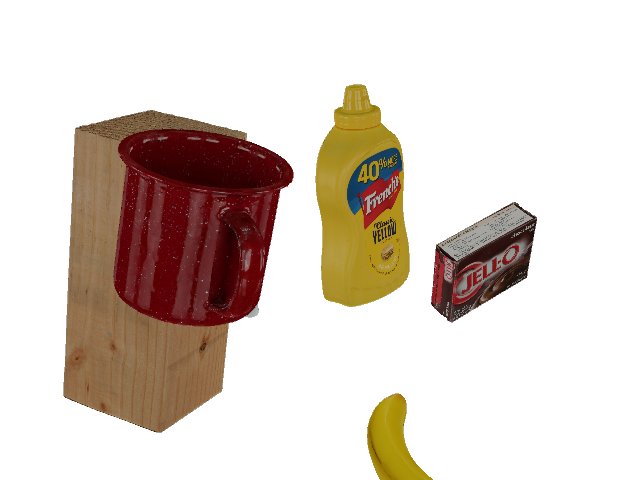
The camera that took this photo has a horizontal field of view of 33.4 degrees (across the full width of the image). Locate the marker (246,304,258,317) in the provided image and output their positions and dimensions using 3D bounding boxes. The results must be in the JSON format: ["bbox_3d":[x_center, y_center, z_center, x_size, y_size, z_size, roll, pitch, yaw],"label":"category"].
[{"bbox_3d":[-0.081,0.033,1.195,0.020,0.121,0.020,0,33,0],"label":"marker"}]

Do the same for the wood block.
[{"bbox_3d":[-0.121,0.020,0.775,0.090,0.206,0.090,16,21,23],"label":"wood block"}]

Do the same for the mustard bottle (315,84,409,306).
[{"bbox_3d":[0.037,-0.044,0.954,0.058,0.192,0.096,15,28,41],"label":"mustard bottle"}]

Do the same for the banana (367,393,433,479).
[{"bbox_3d":[0.081,0.211,1.054,0.069,0.037,0.198,9,22,-21],"label":"banana"}]

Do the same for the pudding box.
[{"bbox_3d":[0.169,0.022,1.108,0.113,0.090,0.039,-29,52,-25],"label":"pudding box"}]

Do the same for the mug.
[{"bbox_3d":[-0.061,-0.002,0.565,0.093,0.081,0.117,-4,26,-33],"label":"mug"}]
